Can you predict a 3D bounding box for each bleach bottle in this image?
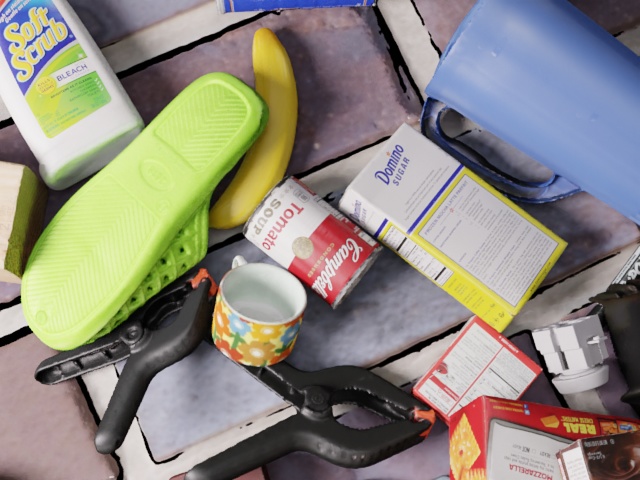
[{"bbox_3d":[-0.258,-0.173,0.934,0.102,0.068,0.251,-32,80,-13],"label":"bleach bottle"}]

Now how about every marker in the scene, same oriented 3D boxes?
[{"bbox_3d":[0.266,0.035,0.926,0.020,0.020,0.121,38,82,5],"label":"marker"}]

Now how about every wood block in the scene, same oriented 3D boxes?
[{"bbox_3d":[-0.346,-0.026,0.896,0.206,0.091,0.090,8,80,1],"label":"wood block"}]

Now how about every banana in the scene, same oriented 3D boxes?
[{"bbox_3d":[-0.056,-0.090,0.935,0.069,0.037,0.198,20,81,2],"label":"banana"}]

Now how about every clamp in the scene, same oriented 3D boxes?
[{"bbox_3d":[-0.011,0.147,0.869,0.210,0.036,0.164,13,46,-4],"label":"clamp"},{"bbox_3d":[-0.147,0.096,0.884,0.171,0.039,0.120,-38,54,-5],"label":"clamp"}]

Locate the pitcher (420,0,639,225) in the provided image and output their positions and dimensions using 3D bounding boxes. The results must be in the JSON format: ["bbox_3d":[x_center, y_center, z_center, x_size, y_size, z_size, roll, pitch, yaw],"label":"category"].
[{"bbox_3d":[0.213,-0.107,0.903,0.243,0.149,0.145,36,67,2],"label":"pitcher"}]

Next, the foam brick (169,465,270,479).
[{"bbox_3d":[-0.079,0.208,0.878,0.078,0.053,0.051,-17,81,-3],"label":"foam brick"}]

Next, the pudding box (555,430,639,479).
[{"bbox_3d":[0.240,0.191,0.799,0.113,0.039,0.090,-3,67,-23],"label":"pudding box"}]

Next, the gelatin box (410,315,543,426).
[{"bbox_3d":[0.132,0.120,0.906,0.073,0.030,0.089,40,82,4],"label":"gelatin box"}]

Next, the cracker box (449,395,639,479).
[{"bbox_3d":[0.185,0.239,0.821,0.164,0.072,0.213,11,62,-16],"label":"cracker box"}]

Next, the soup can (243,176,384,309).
[{"bbox_3d":[-0.006,0.001,0.905,0.102,0.068,0.068,39,82,6],"label":"soup can"}]

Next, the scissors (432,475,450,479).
[{"bbox_3d":[0.101,0.229,0.895,0.201,0.016,0.096,-11,82,-2],"label":"scissors"}]

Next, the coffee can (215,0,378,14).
[{"bbox_3d":[-0.023,-0.252,0.929,0.140,0.103,0.103,-3,81,-1],"label":"coffee can"}]

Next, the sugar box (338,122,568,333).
[{"bbox_3d":[0.112,-0.012,0.909,0.176,0.048,0.093,37,61,8],"label":"sugar box"}]
